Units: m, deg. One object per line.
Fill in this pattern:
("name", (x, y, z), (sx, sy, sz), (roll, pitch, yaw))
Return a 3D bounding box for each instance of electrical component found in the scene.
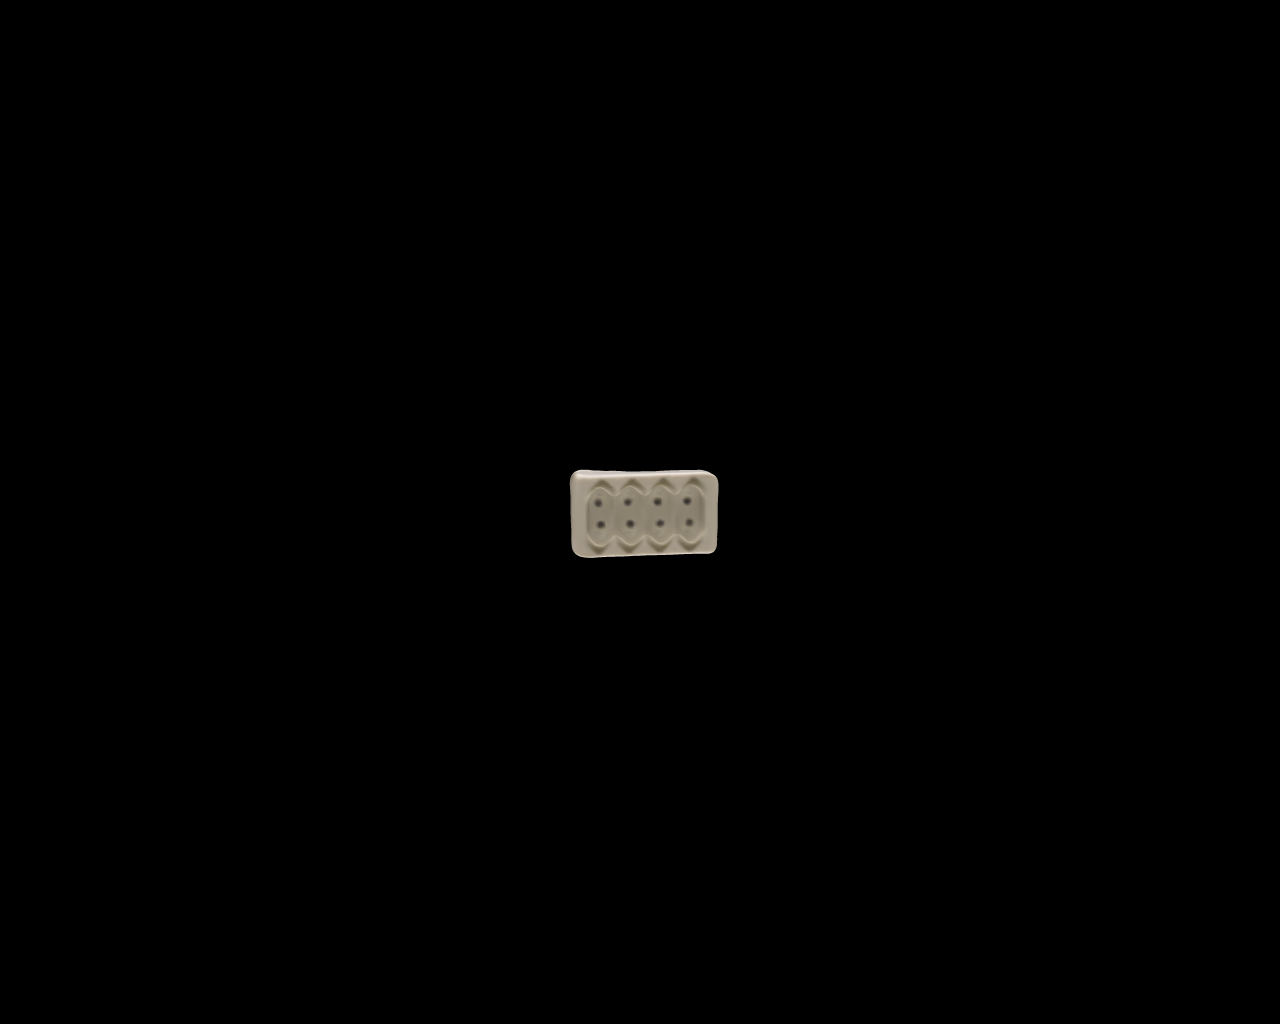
("electrical component", (0.001, -0.003, 0.650), (0.083, 0.047, 0.076), (-1, 8, -5))
